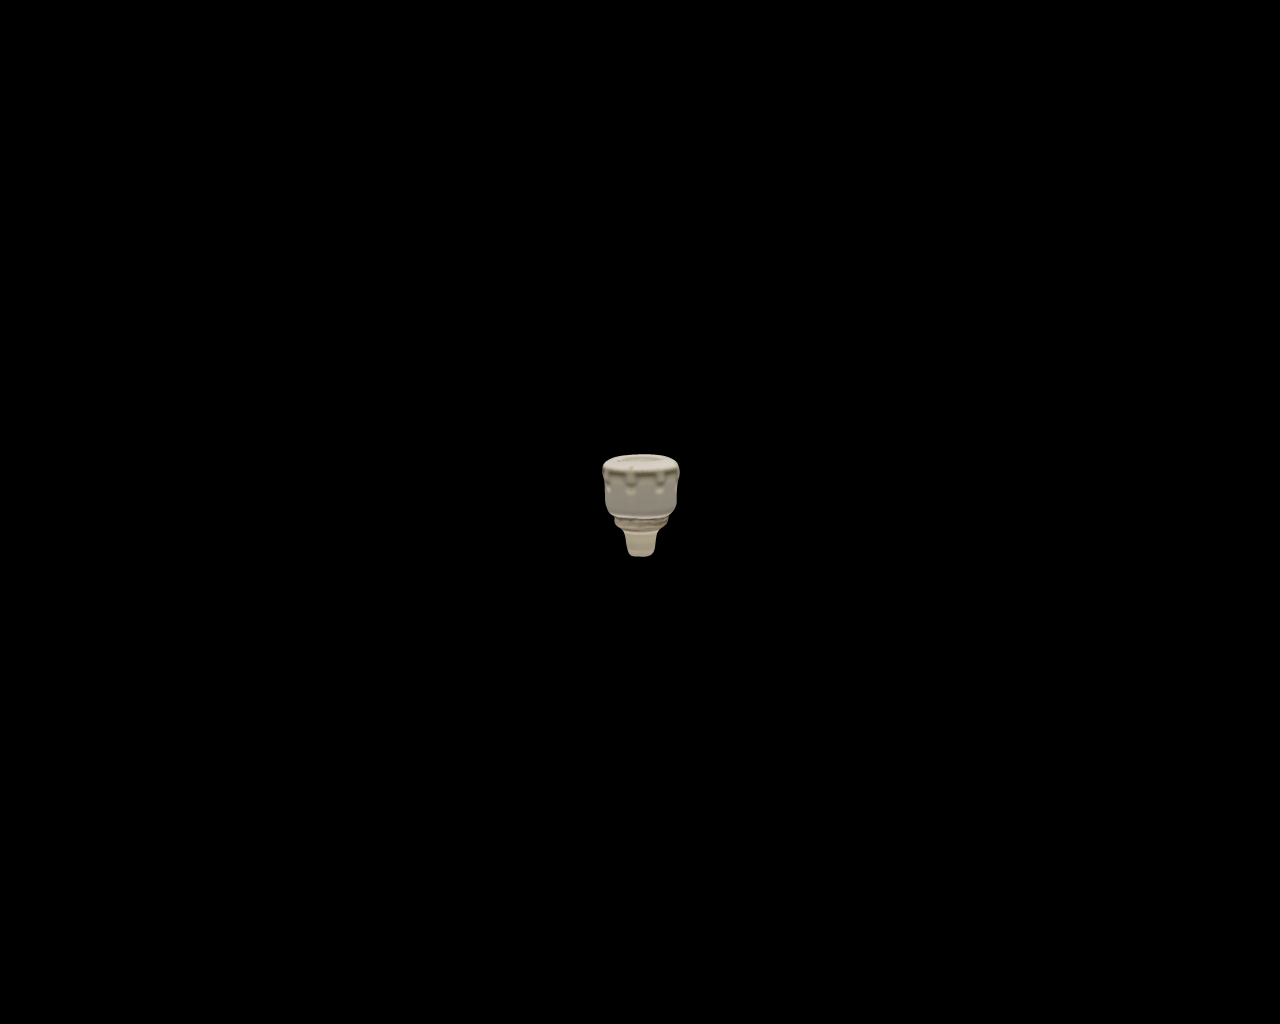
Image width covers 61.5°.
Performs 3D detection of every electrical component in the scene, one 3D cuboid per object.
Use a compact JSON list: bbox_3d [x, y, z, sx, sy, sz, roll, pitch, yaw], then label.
[{"bbox_3d":[0.001,-0.003,0.650,0.048,0.062,0.048,0,12,0],"label":"electrical component"}]
